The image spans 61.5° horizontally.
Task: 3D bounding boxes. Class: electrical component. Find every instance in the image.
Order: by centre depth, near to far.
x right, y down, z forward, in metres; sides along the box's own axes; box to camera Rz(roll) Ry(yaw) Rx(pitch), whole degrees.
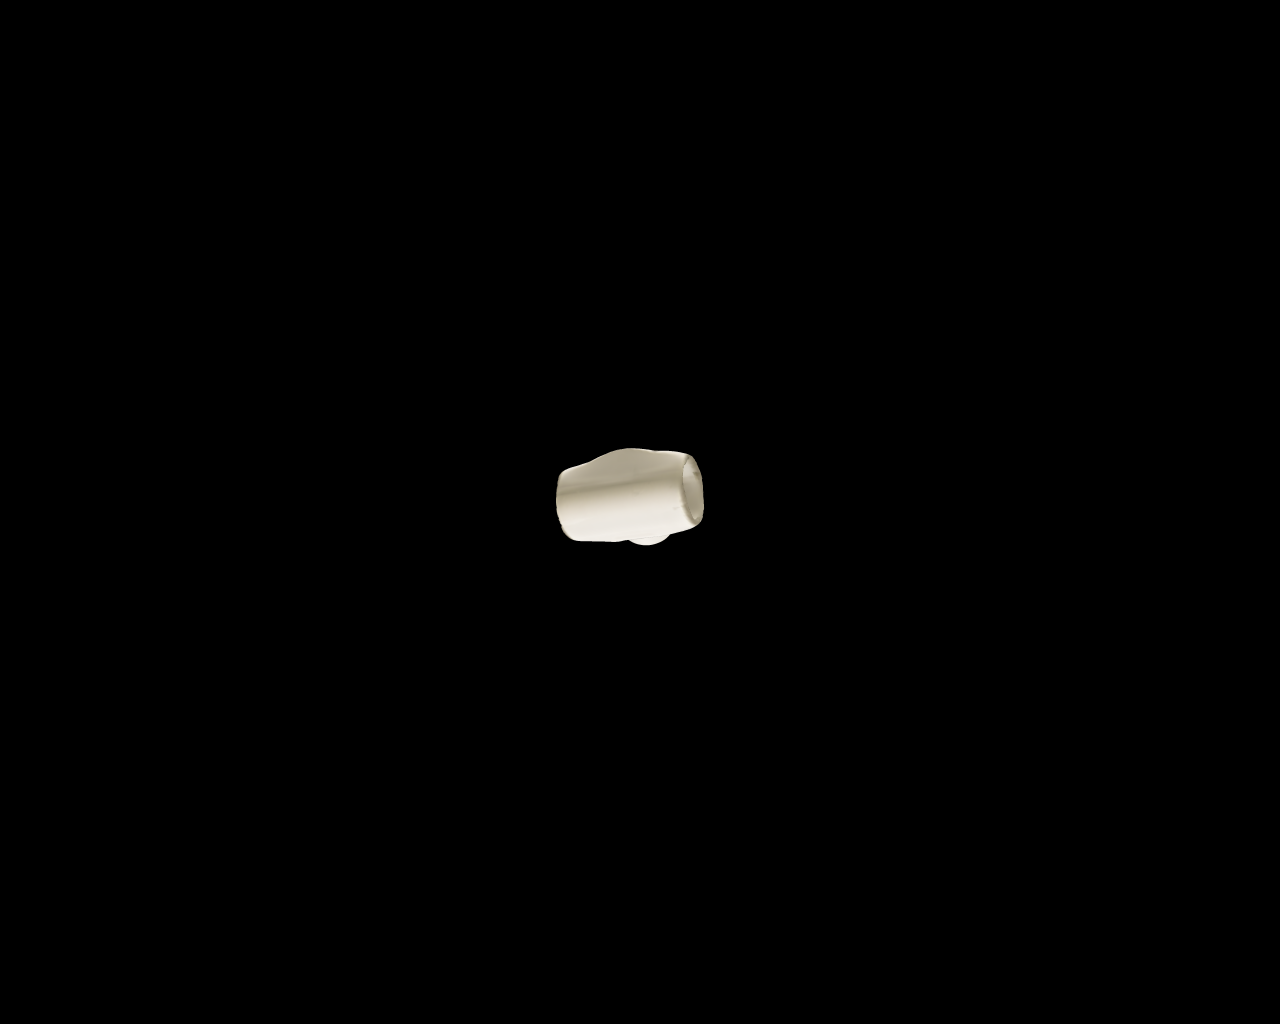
[{"bbox_3d":[0.001,-0.003,0.650,0.077,0.043,0.079,-8,-23,18],"label":"electrical component"}]
